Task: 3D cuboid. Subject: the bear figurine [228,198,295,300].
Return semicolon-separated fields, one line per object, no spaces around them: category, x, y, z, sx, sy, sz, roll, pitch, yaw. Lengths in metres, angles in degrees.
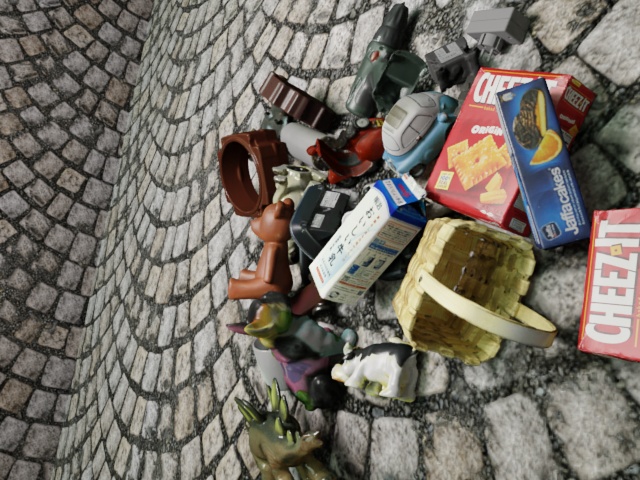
bear figurine;-0.108;0.015;1.053;0.120;0.132;0.195;-58;-32;-75

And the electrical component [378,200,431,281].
electrical component;0.130;0.001;0.908;0.115;0.058;0.134;-22;58;50

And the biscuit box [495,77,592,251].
biscuit box;0.272;-0.090;0.659;0.063;0.059;0.202;-17;84;18

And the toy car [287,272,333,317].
toy car;-0.031;0.132;1.076;0.202;0.053;0.089;-40;45;44

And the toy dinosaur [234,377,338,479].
toy dinosaur;-0.078;0.355;0.945;0.198;0.105;0.471;66;154;17

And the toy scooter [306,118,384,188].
toy scooter;0.055;-0.174;1.021;0.184;0.135;0.075;-40;44;36

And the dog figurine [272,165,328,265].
dog figurine;-0.059;-0.057;1.175;0.172;0.121;0.190;-62;-17;-66

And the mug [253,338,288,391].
mug;-0.070;0.239;1.057;0.081;0.110;0.107;-92;-5;-69

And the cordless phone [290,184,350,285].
cordless phone;-0.002;-0.004;1.072;0.184;0.089;0.146;94;-165;-49

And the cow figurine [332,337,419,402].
cow figurine;0.086;0.200;0.870;0.167;0.068;0.098;-1;69;51

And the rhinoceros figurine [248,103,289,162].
rhinoceros figurine;-0.120;-0.271;1.360;0.112;0.073;0.190;-7;70;54

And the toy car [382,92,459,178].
toy car;0.158;-0.188;0.901;0.161;0.102;0.109;-48;39;13

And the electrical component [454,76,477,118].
electrical component;0.246;-0.227;0.840;0.021;0.063;0.094;36;104;55

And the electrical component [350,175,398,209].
electrical component;0.111;-0.084;0.966;0.102;0.078;0.045;-17;81;53

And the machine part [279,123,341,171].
machine part;-0.025;-0.209;1.198;0.243;0.079;0.079;36;105;53

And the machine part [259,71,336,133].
machine part;-0.048;-0.306;1.196;0.056;0.179;0.180;-57;37;15

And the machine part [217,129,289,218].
machine part;-0.158;-0.156;1.275;0.202;0.087;0.200;7;110;50

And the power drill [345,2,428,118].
power drill;0.127;-0.330;1.012;0.232;0.086;0.207;-63;26;20

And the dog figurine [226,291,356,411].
dog figurine;-0.058;0.194;0.942;0.109;0.219;0.191;-1;74;58

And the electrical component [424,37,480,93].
electrical component;0.219;-0.301;0.901;0.075;0.047;0.119;-20;39;15
